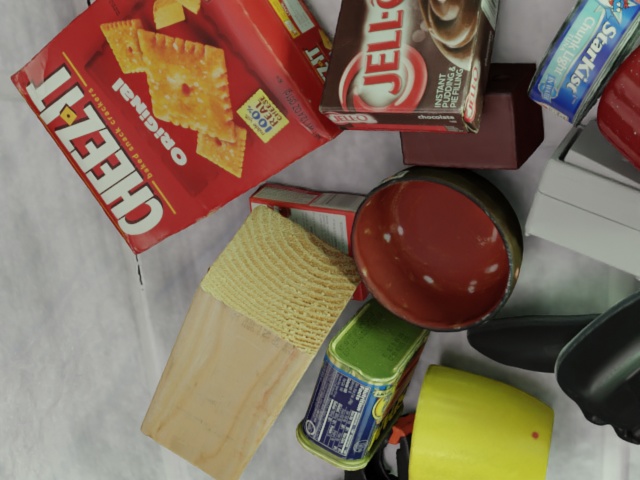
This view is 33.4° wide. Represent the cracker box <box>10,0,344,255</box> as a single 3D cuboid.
[{"bbox_3d":[-0.096,-0.103,0.740,0.214,0.072,0.164,-27,100,38],"label":"cracker box"}]

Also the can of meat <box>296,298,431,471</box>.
[{"bbox_3d":[0.033,0.099,0.762,0.057,0.102,0.084,26,124,15],"label":"can of meat"}]

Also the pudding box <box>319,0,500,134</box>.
[{"bbox_3d":[0.055,-0.120,0.627,0.090,0.039,0.113,5,73,27],"label":"pudding box"}]

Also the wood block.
[{"bbox_3d":[-0.054,0.083,0.779,0.090,0.090,0.206,31,139,2],"label":"wood block"}]

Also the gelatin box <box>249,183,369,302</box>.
[{"bbox_3d":[-0.005,0.001,0.773,0.089,0.030,0.073,9,121,26],"label":"gelatin box"}]

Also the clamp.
[{"bbox_3d":[0.039,0.202,0.855,0.120,0.039,0.171,23,119,25],"label":"clamp"}]

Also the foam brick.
[{"bbox_3d":[0.092,-0.077,0.659,0.078,0.052,0.051,5,118,27],"label":"foam brick"}]

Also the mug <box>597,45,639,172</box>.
[{"bbox_3d":[0.209,-0.060,0.571,0.093,0.117,0.081,-49,56,19],"label":"mug"}]

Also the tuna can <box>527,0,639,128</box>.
[{"bbox_3d":[0.151,-0.107,0.588,0.034,0.086,0.086,34,128,11],"label":"tuna can"}]
